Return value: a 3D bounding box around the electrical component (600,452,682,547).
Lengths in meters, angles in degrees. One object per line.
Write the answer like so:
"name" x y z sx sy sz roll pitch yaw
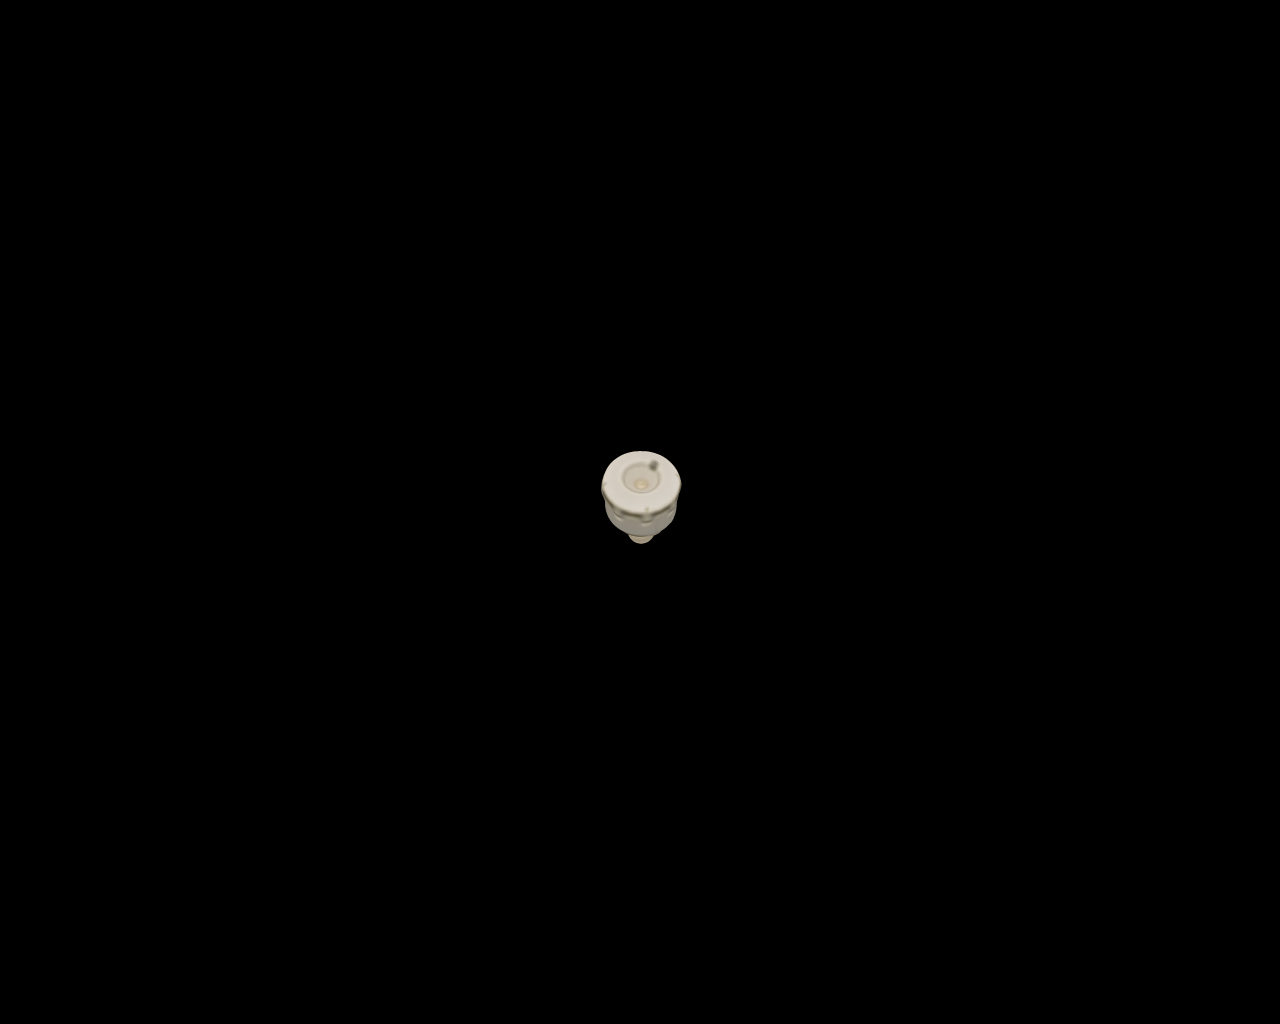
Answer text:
"electrical component" 0.001 -0.003 0.650 0.048 0.048 0.062 0 -36 0
